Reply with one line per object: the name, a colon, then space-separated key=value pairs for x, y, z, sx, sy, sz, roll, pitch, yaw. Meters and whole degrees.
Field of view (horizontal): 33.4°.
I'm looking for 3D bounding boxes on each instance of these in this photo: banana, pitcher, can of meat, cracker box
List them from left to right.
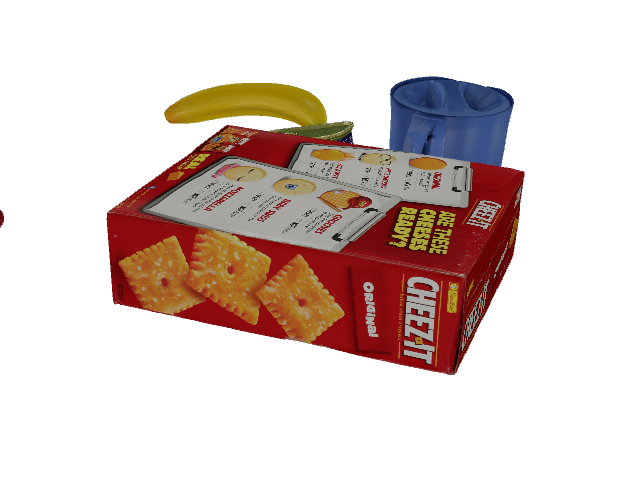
banana: x=-0.074 y=-0.148 z=1.183 sx=0.198 sy=0.037 sz=0.069 roll=8 pitch=43 yaw=18
can of meat: x=-0.013 y=-0.059 z=0.987 sx=0.102 sy=0.084 sz=0.057 roll=-4 pitch=18 yaw=24
cracker box: x=0.002 y=-0.002 z=0.659 sx=0.214 sy=0.072 sz=0.164 roll=11 pitch=27 yaw=18
pitcher: x=0.131 y=-0.051 z=1.194 sx=0.149 sy=0.243 sz=0.145 roll=-6 pitch=28 yaw=-18

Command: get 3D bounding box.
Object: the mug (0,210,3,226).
mug: x=-0.243 y=0.028 z=0.632 sx=0.093 sy=0.081 sz=0.117 roll=19 pitch=27 yaw=32
